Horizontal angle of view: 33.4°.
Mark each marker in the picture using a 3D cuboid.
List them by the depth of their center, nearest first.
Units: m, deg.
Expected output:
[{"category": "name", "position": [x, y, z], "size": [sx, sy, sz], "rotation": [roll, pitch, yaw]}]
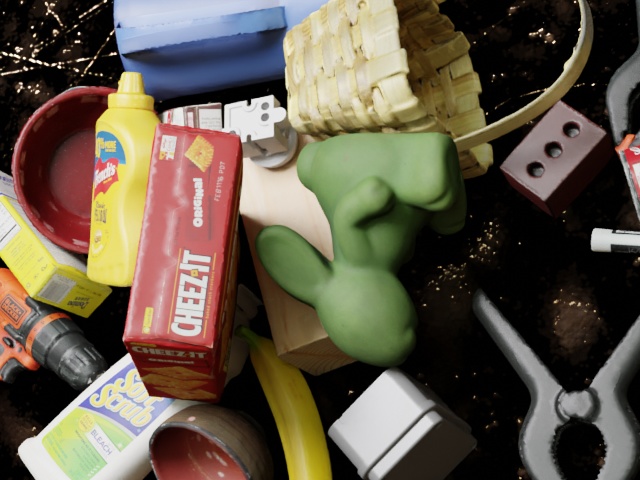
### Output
[{"category": "marker", "position": [0.279, 0.004, 0.850], "size": [0.121, 0.020, 0.020], "rotation": [5, 74, 24]}]

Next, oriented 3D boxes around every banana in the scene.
[{"category": "banana", "position": [-0.024, 0.165, 0.899], "size": [0.037, 0.069, 0.198], "rotation": [-29, 75, 37]}]

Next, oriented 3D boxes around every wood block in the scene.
[{"category": "wood block", "position": [-0.007, 0.001, 0.933], "size": [0.090, 0.090, 0.206], "rotation": [-22, 66, 15]}]

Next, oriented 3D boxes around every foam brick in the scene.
[{"category": "foam brick", "position": [0.199, -0.067, 0.890], "size": [0.053, 0.051, 0.078], "rotation": [42, 91, 28]}]

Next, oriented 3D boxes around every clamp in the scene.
[{"category": "clamp", "position": [0.193, 0.126, 0.836], "size": [0.165, 0.036, 0.210], "rotation": [1, 73, 24]}, {"category": "clamp", "position": [0.298, -0.141, 0.880], "size": [0.120, 0.039, 0.171], "rotation": [16, 85, 35]}]

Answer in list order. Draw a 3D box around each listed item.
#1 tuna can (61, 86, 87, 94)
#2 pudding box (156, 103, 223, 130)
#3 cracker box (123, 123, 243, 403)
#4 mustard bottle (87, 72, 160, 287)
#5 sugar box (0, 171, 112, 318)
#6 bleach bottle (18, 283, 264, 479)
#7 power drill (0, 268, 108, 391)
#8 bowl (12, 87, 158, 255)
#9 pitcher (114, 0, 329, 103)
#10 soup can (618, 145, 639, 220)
[{"category": "tuna can", "position": [-0.247, -0.115, 1.107], "size": [0.086, 0.033, 0.086], "rotation": [-7, 70, 21]}, {"category": "pudding box", "position": [-0.122, -0.076, 0.983], "size": [0.114, 0.039, 0.090], "rotation": [-177, 83, -67]}, {"category": "cracker box", "position": [-0.101, 0.029, 0.838], "size": [0.072, 0.214, 0.164], "rotation": [6, 71, -3]}, {"category": "mustard bottle", "position": [-0.175, -0.056, 0.969], "size": [0.096, 0.058, 0.191], "rotation": [8, 95, 60]}, {"category": "sugar box", "position": [-0.289, -0.003, 1.054], "size": [0.048, 0.093, 0.176], "rotation": [-49, 61, 2]}, {"category": "bleach bottle", "position": [-0.152, 0.135, 0.967], "size": [0.251, 0.068, 0.103], "rotation": [-47, 62, 0]}, {"category": "power drill", "position": [-0.309, 0.142, 1.035], "size": [0.185, 0.057, 0.187], "rotation": [35, 86, 32]}, {"category": "bowl", "position": [-0.218, -0.066, 1.038], "size": [0.162, 0.162, 0.055], "rotation": [-65, 18, -7]}, {"category": "pitcher", "position": [-0.064, -0.205, 0.996], "size": [0.243, 0.145, 0.149], "rotation": [-5, 58, 16]}, {"category": "soup can", "position": [0.294, -0.053, 0.836], "size": [0.102, 0.068, 0.068], "rotation": [-17, 67, 16]}]
